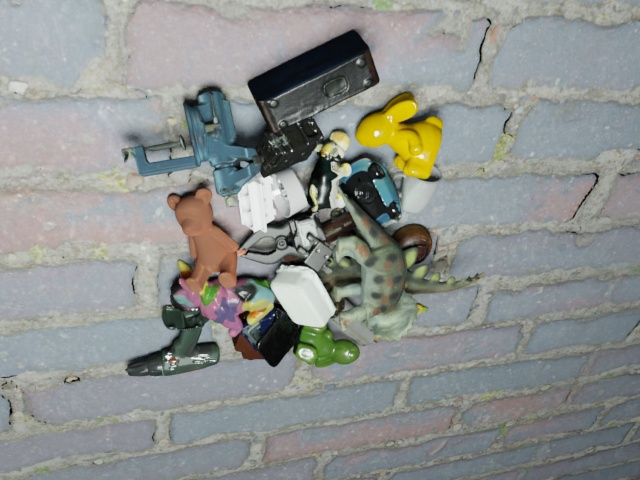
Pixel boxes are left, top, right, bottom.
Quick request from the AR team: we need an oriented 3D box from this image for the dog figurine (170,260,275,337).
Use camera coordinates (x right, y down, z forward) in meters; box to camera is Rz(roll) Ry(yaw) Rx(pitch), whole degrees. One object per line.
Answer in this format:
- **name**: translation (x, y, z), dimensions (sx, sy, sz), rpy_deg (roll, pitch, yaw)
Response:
- **dog figurine**: translation (-0.235, 0.118, 1.248), dimensions (0.191, 0.109, 0.219), rpy_deg (-36, 126, 11)

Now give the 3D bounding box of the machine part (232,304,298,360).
- **machine part**: translation (-0.143, 0.244, 1.406), dimensions (0.179, 0.056, 0.179), rpy_deg (-10, 129, -12)

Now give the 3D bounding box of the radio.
- **radio**: translation (-0.012, -0.291, 0.990), dimensions (0.230, 0.131, 0.073), rpy_deg (-27, 128, 2)

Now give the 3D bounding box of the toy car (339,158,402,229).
- **toy car**: translation (0.127, -0.108, 1.187), dimensions (0.109, 0.103, 0.161), rpy_deg (-32, 93, 39)

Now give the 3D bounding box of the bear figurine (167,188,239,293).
- **bear figurine**: translation (-0.248, -0.002, 1.128), dimensions (0.120, 0.132, 0.195), rpy_deg (-8, 131, 15)

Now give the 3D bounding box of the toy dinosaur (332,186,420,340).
- **toy dinosaur**: translation (0.127, 0.073, 1.186), dimensions (0.192, 0.131, 0.404), rpy_deg (-5, 120, -8)

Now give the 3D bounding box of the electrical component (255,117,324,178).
- **electrical component**: translation (-0.069, -0.178, 1.061), dimensions (0.115, 0.058, 0.134), rpy_deg (-25, 174, -26)

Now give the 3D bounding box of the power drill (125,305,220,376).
- **power drill**: translation (-0.359, 0.259, 1.328), dimensions (0.232, 0.086, 0.207), rpy_deg (0, 123, -21)

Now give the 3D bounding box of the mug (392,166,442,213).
- **mug**: translation (0.214, -0.116, 1.238), dimensions (0.110, 0.081, 0.107), rpy_deg (2, 131, -11)

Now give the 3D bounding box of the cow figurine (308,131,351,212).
- **cow figurine**: translation (0.014, -0.144, 1.126), dimensions (0.098, 0.068, 0.167), rpy_deg (-17, 118, -48)

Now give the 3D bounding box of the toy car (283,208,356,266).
- **toy car**: translation (-0.003, -0.004, 1.267), dimensions (0.202, 0.053, 0.089), rpy_deg (-24, 127, 2)

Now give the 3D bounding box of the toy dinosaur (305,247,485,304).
- **toy dinosaur**: translation (0.156, 0.095, 1.319), dimensions (0.472, 0.105, 0.198), rpy_deg (7, 128, -8)

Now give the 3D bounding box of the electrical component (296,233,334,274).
- **electrical component**: translation (-0.003, 0.032, 1.153), dimensions (0.094, 0.021, 0.063), rpy_deg (38, 92, -18)

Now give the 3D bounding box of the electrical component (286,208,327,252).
- **electrical component**: translation (-0.024, -0.004, 1.175), dimensions (0.075, 0.048, 0.119), rpy_deg (-20, 109, -7)

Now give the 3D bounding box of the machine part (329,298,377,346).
- **machine part**: translation (0.081, 0.217, 1.447), dimensions (0.079, 0.079, 0.243), rpy_deg (-39, 128, 12)

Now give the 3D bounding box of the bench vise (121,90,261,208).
- **bench vise**: translation (-0.238, -0.157, 0.998), dimensions (0.241, 0.129, 0.223), rpy_deg (-12, 104, -12)

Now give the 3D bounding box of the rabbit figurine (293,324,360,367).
- **rabbit figurine**: translation (0.017, 0.294, 1.431), dimensions (0.170, 0.121, 0.159), rpy_deg (19, 152, -5)

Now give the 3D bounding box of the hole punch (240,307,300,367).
- **hole punch**: translation (-0.124, 0.229, 1.320), dimensions (0.116, 0.092, 0.142), rpy_deg (-47, 132, -21)

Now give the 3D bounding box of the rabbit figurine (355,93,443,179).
- **rabbit figurine**: translation (0.163, -0.220, 1.121), dimensions (0.173, 0.122, 0.162), rpy_deg (14, 119, -6)
